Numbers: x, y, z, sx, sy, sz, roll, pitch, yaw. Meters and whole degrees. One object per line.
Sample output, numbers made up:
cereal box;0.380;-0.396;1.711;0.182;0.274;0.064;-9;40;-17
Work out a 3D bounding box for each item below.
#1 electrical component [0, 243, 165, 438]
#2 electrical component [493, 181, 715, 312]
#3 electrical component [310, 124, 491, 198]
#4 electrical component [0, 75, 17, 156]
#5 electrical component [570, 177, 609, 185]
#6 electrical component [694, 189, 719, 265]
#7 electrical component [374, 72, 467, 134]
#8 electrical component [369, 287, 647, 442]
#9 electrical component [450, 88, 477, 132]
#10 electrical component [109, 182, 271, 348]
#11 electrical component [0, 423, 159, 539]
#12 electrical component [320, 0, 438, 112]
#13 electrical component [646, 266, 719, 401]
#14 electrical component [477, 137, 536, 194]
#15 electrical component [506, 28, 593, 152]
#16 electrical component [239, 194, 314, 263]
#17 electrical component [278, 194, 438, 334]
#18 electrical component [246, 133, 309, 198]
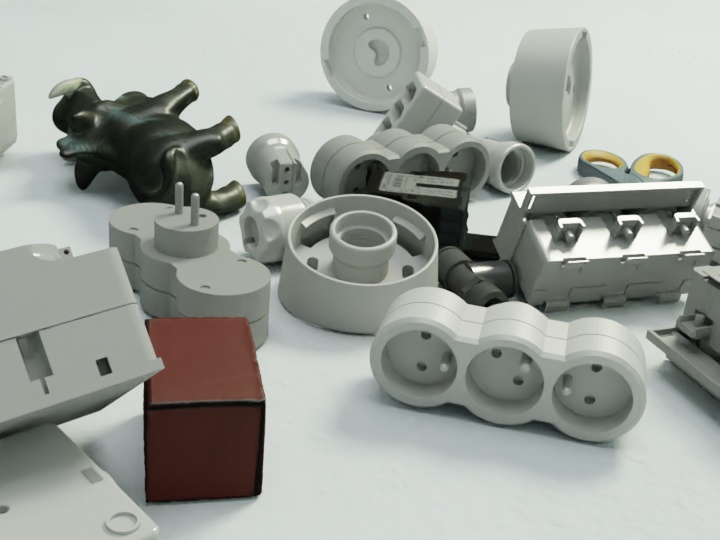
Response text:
electrical component;-0.185;0.048;0.412;0.186;0.060;0.105;-17;-7;-30
electrical component;0.156;-0.015;0.682;0.121;0.078;0.063;-3;48;-17
electrical component;0.023;-0.082;0.816;0.138;0.052;0.074;-11;29;-30
electrical component;-0.315;-0.113;0.809;0.096;0.061;0.061;6;25;2
electrical component;0.165;-0.039;0.768;0.040;0.040;0.046;8;31;5
electrical component;0.253;-0.029;0.755;0.055;0.048;0.066;21;29;16
electrical component;0.062;-0.110;0.879;0.077;0.065;0.047;29;19;-18
electrical component;0.080;0.041;0.565;0.138;0.052;0.073;10;26;10
electrical component;0.079;-0.144;0.975;0.046;0.040;0.040;-5;27;-9
electrical component;-0.101;-0.013;0.622;0.052;0.073;0.138;-13;31;-35
electrical component;-0.130;0.105;0.393;0.100;0.048;0.100;-16;33;-39
electrical component;0.023;-0.210;1.030;0.108;0.108;0.060;13;20;17
electrical component;0.222;0.046;0.567;0.079;0.063;0.121;-5;27;-21
electrical component;0.110;-0.085;0.856;0.040;0.040;0.046;-12;24;-32
electrical component;0.164;-0.162;0.954;0.060;0.108;0.108;9;25;22
electrical component;-0.044;-0.029;0.701;0.062;0.043;0.043;-11;29;-32
electrical component;0.000;0.000;0.652;0.099;0.064;0.099;3;39;-3
electrical component;-0.061;-0.075;0.803;0.040;0.040;0.046;-5;33;-20
